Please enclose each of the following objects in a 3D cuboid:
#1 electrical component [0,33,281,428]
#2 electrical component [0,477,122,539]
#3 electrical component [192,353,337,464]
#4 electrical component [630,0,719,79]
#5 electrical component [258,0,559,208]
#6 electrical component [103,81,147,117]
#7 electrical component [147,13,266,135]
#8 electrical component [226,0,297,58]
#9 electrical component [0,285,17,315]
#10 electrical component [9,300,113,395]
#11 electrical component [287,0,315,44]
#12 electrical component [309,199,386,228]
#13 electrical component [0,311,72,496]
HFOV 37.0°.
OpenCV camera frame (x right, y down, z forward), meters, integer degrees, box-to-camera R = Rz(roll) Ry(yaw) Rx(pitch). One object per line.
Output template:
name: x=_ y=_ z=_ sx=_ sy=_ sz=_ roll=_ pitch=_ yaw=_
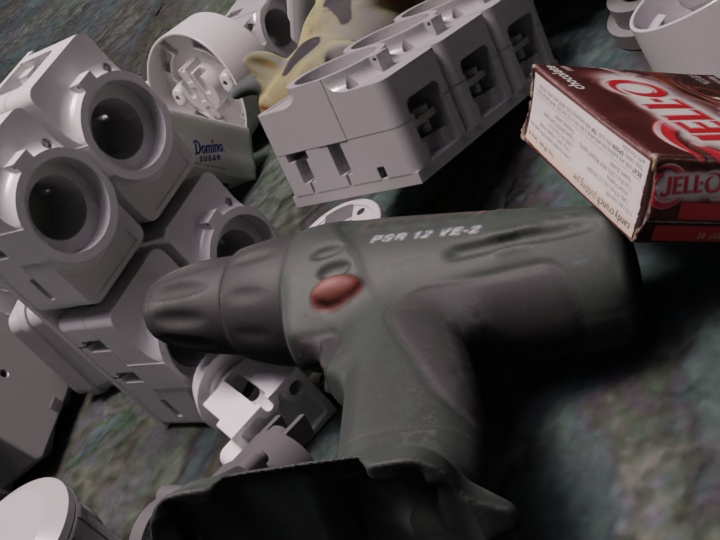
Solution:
electrical component: x=-0.119 y=-0.016 z=0.556 sx=0.060 sy=0.186 sz=0.105 roll=-8 pitch=43 yaw=43
electrical component: x=-0.159 y=0.146 z=0.524 sx=0.080 sy=0.051 sz=0.080 roll=-28 pitch=33 yaw=20
electrical component: x=-0.050 y=0.063 z=0.519 sx=0.066 sy=0.048 sz=0.055 roll=-48 pitch=39 yaw=-12
electrical component: x=0.180 y=-0.120 z=0.506 sx=0.099 sy=0.064 sz=0.099 roll=-36 pitch=17 yaw=13
electrical component: x=0.028 y=-0.100 z=0.581 sx=0.089 sy=0.061 sz=0.150 roll=-7 pitch=25 yaw=43
electrical component: x=-0.187 y=-0.109 z=0.876 sx=0.108 sy=0.060 sz=0.108 roll=-28 pitch=33 yaw=20
electrical component: x=-0.111 y=-0.137 z=0.798 sx=0.099 sy=0.099 sz=0.064 roll=-5 pitch=39 yaw=44
electrical component: x=-0.078 y=-0.193 z=0.875 sx=0.056 sy=0.050 sz=0.089 roll=-6 pitch=45 yaw=45
electrical component: x=-0.226 y=0.002 z=0.759 sx=0.080 sy=0.080 sz=0.051 roll=-22 pitch=40 yaw=28
electrical component: x=-0.160 y=0.012 z=0.674 sx=0.057 sy=0.078 sz=0.113 roll=-21 pitch=35 yaw=24
electrical component: x=-0.035 y=-0.205 z=0.830 sx=0.043 sy=0.043 sz=0.081 roll=-52 pitch=-11 yaw=-18
electrical component: x=0.000 y=0.000 z=0.542 sx=0.055 sy=0.047 sz=0.055 roll=-28 pitch=33 yaw=20
electrical component: x=-0.226 y=0.073 z=0.650 sx=0.048 sy=0.100 sz=0.099 roll=-37 pitch=28 yaw=31
